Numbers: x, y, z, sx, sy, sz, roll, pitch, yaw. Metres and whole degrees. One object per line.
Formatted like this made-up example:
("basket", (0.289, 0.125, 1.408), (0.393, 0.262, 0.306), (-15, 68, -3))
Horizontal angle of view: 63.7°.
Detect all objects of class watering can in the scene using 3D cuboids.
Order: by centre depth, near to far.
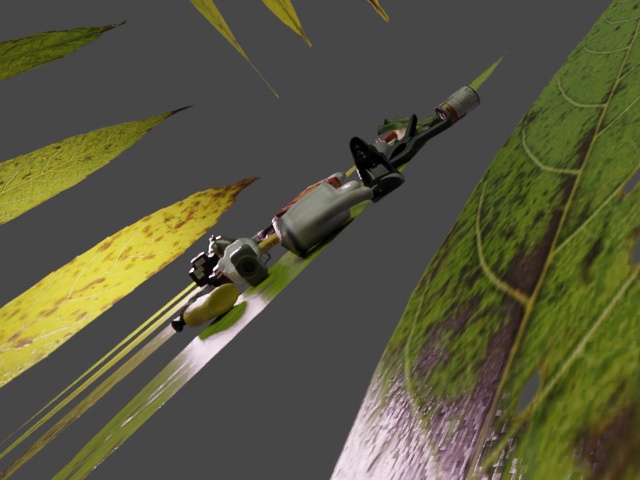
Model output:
("watering can", (0.003, -0.056, 1.122), (0.225, 0.103, 0.349), (-39, 8, -2))

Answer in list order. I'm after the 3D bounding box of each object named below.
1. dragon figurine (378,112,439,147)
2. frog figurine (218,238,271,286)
("dragon figurine", (0.328, -0.363, 1.628), (0.241, 0.120, 0.418), (-12, 23, 32))
("frog figurine", (-0.222, 0.061, 1.416), (0.137, 0.122, 0.160), (-15, 3, 20))
